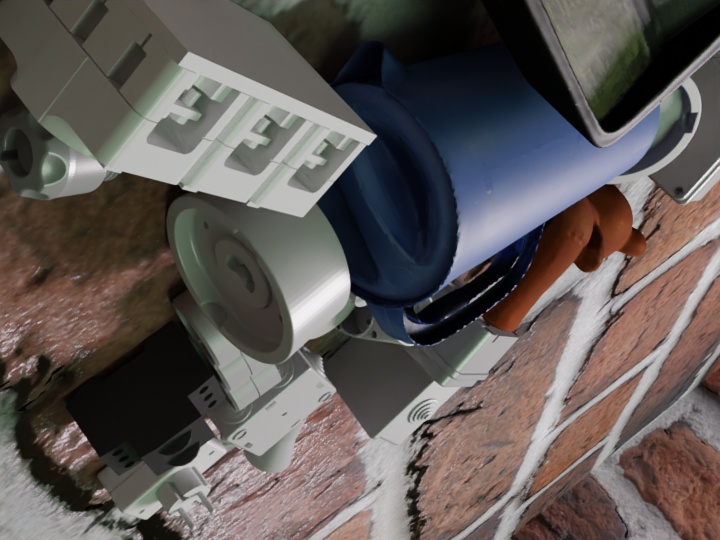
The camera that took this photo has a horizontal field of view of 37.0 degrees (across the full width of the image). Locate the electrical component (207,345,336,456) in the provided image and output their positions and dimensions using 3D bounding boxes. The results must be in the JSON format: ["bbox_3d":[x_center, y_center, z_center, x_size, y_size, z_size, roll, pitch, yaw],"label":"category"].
[{"bbox_3d":[-0.072,0.096,0.837,0.100,0.048,0.099,-40,158,-2],"label":"electrical component"}]

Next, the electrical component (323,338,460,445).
[{"bbox_3d":[0.029,0.091,0.929,0.100,0.099,0.048,-44,145,8],"label":"electrical component"}]

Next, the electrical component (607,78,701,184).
[{"bbox_3d":[0.194,-0.126,0.812,0.108,0.060,0.108,-6,133,-7],"label":"electrical component"}]

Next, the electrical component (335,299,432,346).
[{"bbox_3d":[0.015,0.011,0.801,0.044,0.077,0.079,3,94,-42],"label":"electrical component"}]

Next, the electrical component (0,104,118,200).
[{"bbox_3d":[-0.126,-0.055,0.480,0.062,0.043,0.043,-16,147,-48],"label":"electrical component"}]

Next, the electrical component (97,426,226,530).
[{"bbox_3d":[-0.139,0.160,0.813,0.083,0.075,0.047,-40,158,-3],"label":"electrical component"}]

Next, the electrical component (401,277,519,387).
[{"bbox_3d":[0.061,0.037,0.858,0.057,0.113,0.078,-50,156,14],"label":"electrical component"}]

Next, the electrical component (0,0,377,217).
[{"bbox_3d":[-0.072,-0.078,0.463,0.061,0.089,0.150,-48,157,15],"label":"electrical component"}]

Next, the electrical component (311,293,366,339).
[{"bbox_3d":[0.000,0.000,0.743,0.052,0.073,0.138,-11,143,-51],"label":"electrical component"}]

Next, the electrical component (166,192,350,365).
[{"bbox_3d":[-0.052,-0.008,0.609,0.060,0.108,0.108,-35,158,-30],"label":"electrical component"}]

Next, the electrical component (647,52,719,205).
[{"bbox_3d":[0.272,-0.129,0.899,0.056,0.108,0.108,-10,143,-56],"label":"electrical component"}]

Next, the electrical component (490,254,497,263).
[{"bbox_3d":[0.140,0.001,1.013,0.040,0.040,0.078,-11,144,-51],"label":"electrical component"}]

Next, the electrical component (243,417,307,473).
[{"bbox_3d":[-0.071,0.138,0.931,0.044,0.044,0.065,-17,143,-45],"label":"electrical component"}]

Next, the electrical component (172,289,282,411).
[{"bbox_3d":[-0.074,0.039,0.726,0.074,0.052,0.138,-35,157,-14],"label":"electrical component"}]
